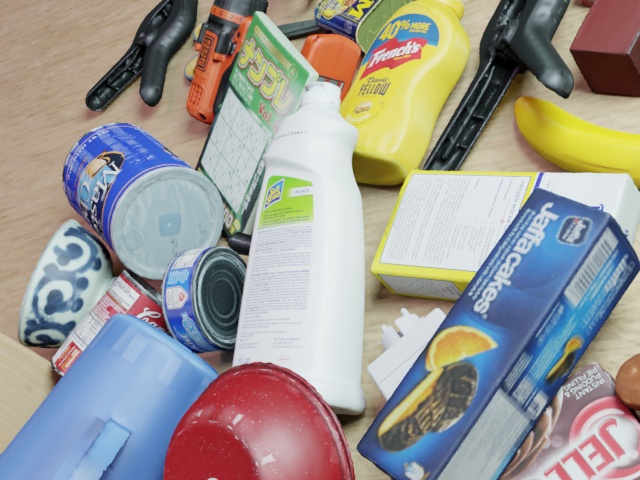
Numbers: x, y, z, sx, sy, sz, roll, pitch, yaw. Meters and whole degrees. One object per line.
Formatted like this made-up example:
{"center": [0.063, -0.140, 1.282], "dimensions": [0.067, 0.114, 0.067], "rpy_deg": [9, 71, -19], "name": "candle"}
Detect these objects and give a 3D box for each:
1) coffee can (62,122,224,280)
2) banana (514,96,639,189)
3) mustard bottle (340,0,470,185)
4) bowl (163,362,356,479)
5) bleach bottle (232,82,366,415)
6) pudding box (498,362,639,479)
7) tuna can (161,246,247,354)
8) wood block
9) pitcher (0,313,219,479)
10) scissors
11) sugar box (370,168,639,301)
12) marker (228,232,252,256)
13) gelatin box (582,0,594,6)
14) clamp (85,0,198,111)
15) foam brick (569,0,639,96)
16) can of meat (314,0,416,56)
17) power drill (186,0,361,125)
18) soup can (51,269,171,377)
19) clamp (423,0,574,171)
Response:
{"center": [-0.162, -0.038, 0.961], "dimensions": [0.103, 0.102, 0.140], "rpy_deg": [-50, 38, -3], "name": "coffee can"}
{"center": [0.210, -0.067, 0.748], "dimensions": [0.198, 0.037, 0.069], "rpy_deg": [13, 45, 41], "name": "banana"}
{"center": [0.073, -0.139, 0.889], "dimensions": [0.096, 0.058, 0.191], "rpy_deg": [6, 63, 50], "name": "mustard bottle"}
{"center": [-0.055, 0.165, 0.720], "dimensions": [0.162, 0.055, 0.162], "rpy_deg": [-1, 88, 38], "name": "bowl"}
{"center": [-0.005, 0.001, 0.800], "dimensions": [0.103, 0.068, 0.251], "rpy_deg": [-5, 72, 38], "name": "bleach bottle"}
{"center": [0.146, 0.141, 0.639], "dimensions": [0.113, 0.039, 0.090], "rpy_deg": [-37, 44, 11], "name": "pudding box"}
{"center": [-0.088, 0.048, 0.860], "dimensions": [0.034, 0.086, 0.086], "rpy_deg": [-9, 55, 32], "name": "tuna can"}
{"center": [-0.310, 0.110, 0.903], "dimensions": [0.090, 0.205, 0.090], "rpy_deg": [13, 68, 43], "name": "wood block"}
{"center": [-0.177, 0.179, 0.800], "dimensions": [0.149, 0.145, 0.242], "rpy_deg": [21, 71, 41], "name": "pitcher"}
{"center": [-0.068, -0.191, 1.071], "dimensions": [0.202, 0.016, 0.096], "rpy_deg": [17, 73, 45], "name": "scissors"}
{"center": [0.130, -0.001, 0.754], "dimensions": [0.177, 0.048, 0.093], "rpy_deg": [7, 65, 37], "name": "sugar box"}
{"center": [-0.022, 0.013, 0.859], "dimensions": [0.121, 0.020, 0.020], "rpy_deg": [13, 67, 26], "name": "marker"}
{"center": [0.250, -0.224, 0.832], "dimensions": [0.073, 0.030, 0.089], "rpy_deg": [15, 70, 46], "name": "gelatin box"}
{"center": [-0.176, -0.205, 1.150], "dimensions": [0.120, 0.039, 0.171], "rpy_deg": [18, 72, 44], "name": "clamp"}
{"center": [0.228, -0.151, 0.779], "dimensions": [0.051, 0.053, 0.078], "rpy_deg": [16, 71, 44], "name": "foam brick"}
{"center": [0.053, -0.215, 0.964], "dimensions": [0.102, 0.057, 0.084], "rpy_deg": [-49, 40, -2], "name": "can of meat"}
{"center": [-0.044, -0.172, 0.969], "dimensions": [0.188, 0.057, 0.184], "rpy_deg": [36, 113, 47], "name": "power drill"}
{"center": [-0.173, 0.085, 0.913], "dimensions": [0.102, 0.068, 0.069], "rpy_deg": [-51, 43, -3], "name": "soup can"}
{"center": [0.145, -0.141, 0.830], "dimensions": [0.165, 0.036, 0.210], "rpy_deg": [-42, 23, 47], "name": "clamp"}
